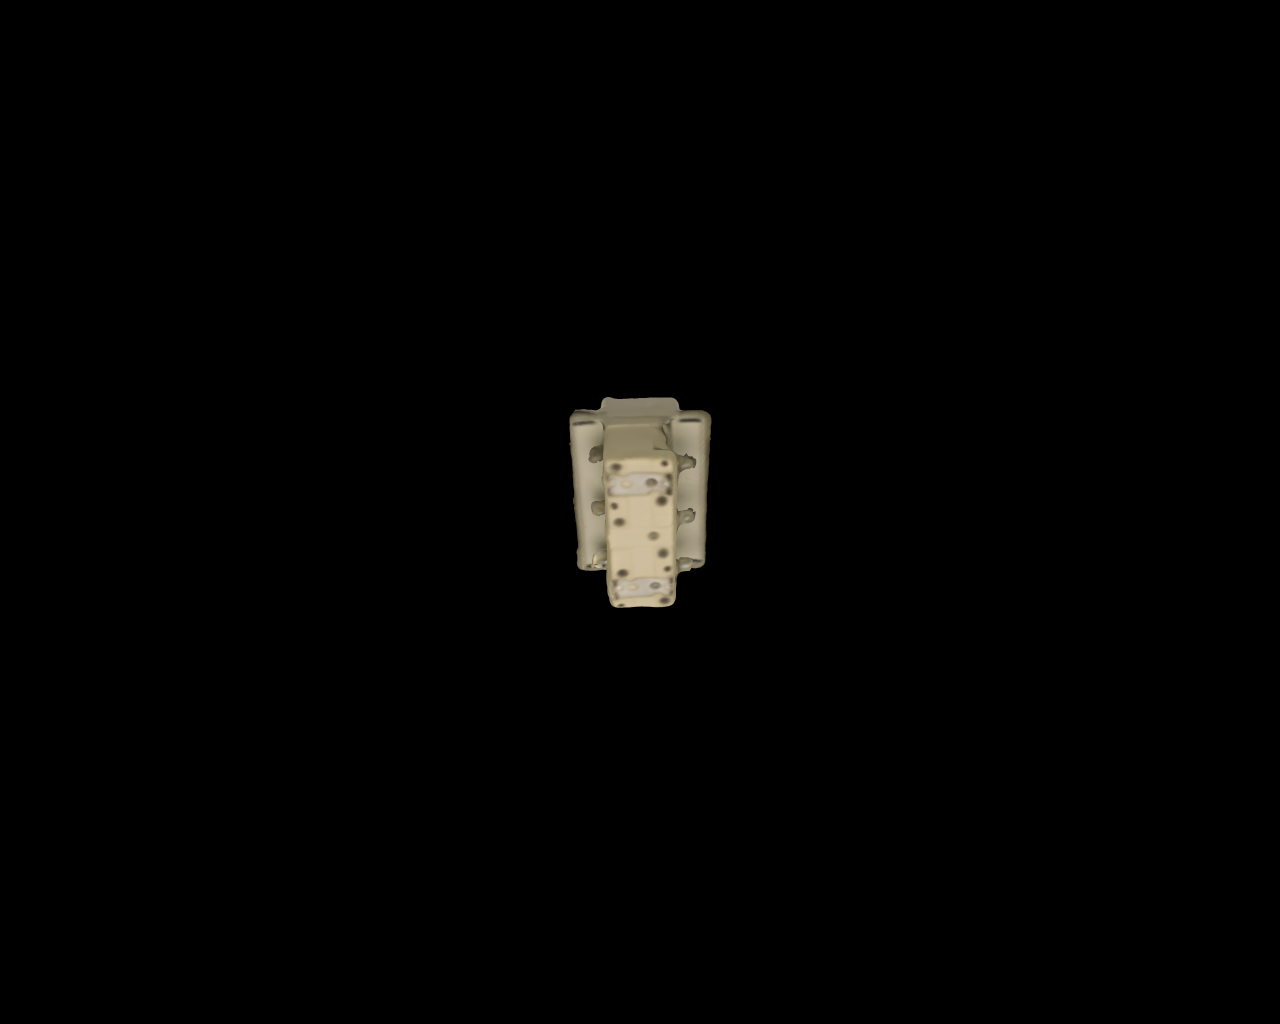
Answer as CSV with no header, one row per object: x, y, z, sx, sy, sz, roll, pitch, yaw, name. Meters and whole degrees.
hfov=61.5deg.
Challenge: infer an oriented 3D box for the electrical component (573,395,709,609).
0.001,-0.003,0.650,0.079,0.121,0.063,0,40,0,electrical component
